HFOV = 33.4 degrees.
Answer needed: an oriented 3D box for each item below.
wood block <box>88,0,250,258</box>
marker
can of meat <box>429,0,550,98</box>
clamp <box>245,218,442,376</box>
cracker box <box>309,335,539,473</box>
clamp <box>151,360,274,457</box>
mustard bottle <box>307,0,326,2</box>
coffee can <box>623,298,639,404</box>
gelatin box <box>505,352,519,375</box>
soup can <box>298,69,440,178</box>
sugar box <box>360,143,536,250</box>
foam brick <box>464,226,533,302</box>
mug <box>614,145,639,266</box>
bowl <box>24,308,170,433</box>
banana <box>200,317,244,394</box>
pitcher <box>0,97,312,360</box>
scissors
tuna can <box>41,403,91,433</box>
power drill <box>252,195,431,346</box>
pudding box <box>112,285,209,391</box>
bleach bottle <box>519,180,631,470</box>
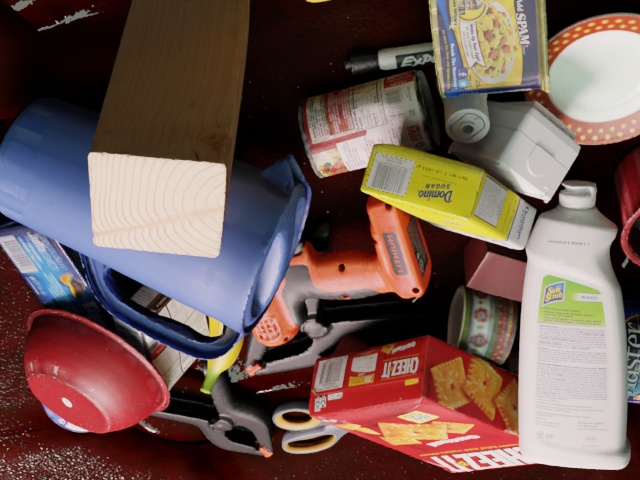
[{"bbox_3d":[-0.105,-0.094,0.785,0.091,0.206,0.090,6,135,-4],"label":"wood block"},{"bbox_3d":[0.079,-0.148,0.853,0.121,0.020,0.020,-6,134,9],"label":"marker"},{"bbox_3d":[0.127,-0.159,0.800,0.084,0.057,0.102,-4,114,10],"label":"can of meat"},{"bbox_3d":[-0.008,0.069,1.061,0.210,0.036,0.164,-31,122,27],"label":"clamp"},{"bbox_3d":[0.121,0.171,1.069,0.213,0.072,0.164,28,150,-33],"label":"cracker box"},{"bbox_3d":[-0.107,0.187,1.185,0.171,0.039,0.120,30,134,-28],"label":"clamp"},{"bbox_3d":[0.070,-0.230,0.744,0.192,0.058,0.096,-9,128,12],"label":"mustard bottle"},{"bbox_3d":[0.304,0.108,1.038,0.140,0.103,0.103,7,135,-5],"label":"coffee can"},{"bbox_3d":[0.246,0.145,1.129,0.089,0.030,0.073,-11,135,14],"label":"gelatin box"},{"bbox_3d":[0.041,-0.096,0.873,0.102,0.068,0.068,-13,133,15],"label":"soup can"},{"bbox_3d":[0.109,-0.032,0.865,0.093,0.048,0.176,18,177,26],"label":"sugar box"},{"bbox_3d":[0.179,0.019,0.992,0.078,0.051,0.053,15,135,-12],"label":"foam brick"},{"bbox_3d":[0.304,-0.040,0.905,0.093,0.081,0.117,23,132,-19],"label":"mug"},{"bbox_3d":[-0.228,0.137,1.030,0.162,0.055,0.162,21,145,15],"label":"bowl"},{"bbox_3d":[-0.100,0.064,1.041,0.037,0.069,0.198,9,131,15],"label":"banana"},{"bbox_3d":[-0.141,-0.017,0.877,0.243,0.149,0.145,22,153,9],"label":"pitcher"},{"bbox_3d":[0.033,0.194,1.199,0.202,0.016,0.096,-25,129,25],"label":"scissors"},{"bbox_3d":[-0.252,0.160,1.130,0.086,0.086,0.034,24,133,-20],"label":"tuna can"},{"bbox_3d":[-0.006,0.001,0.953,0.188,0.057,0.184,-12,117,22],"label":"power drill"},{"bbox_3d":[-0.152,0.088,1.049,0.039,0.090,0.113,21,141,23],"label":"pudding box"},{"bbox_3d":[0.229,0.073,0.940,0.102,0.068,0.251,2,105,9],"label":"bleach bottle"}]
